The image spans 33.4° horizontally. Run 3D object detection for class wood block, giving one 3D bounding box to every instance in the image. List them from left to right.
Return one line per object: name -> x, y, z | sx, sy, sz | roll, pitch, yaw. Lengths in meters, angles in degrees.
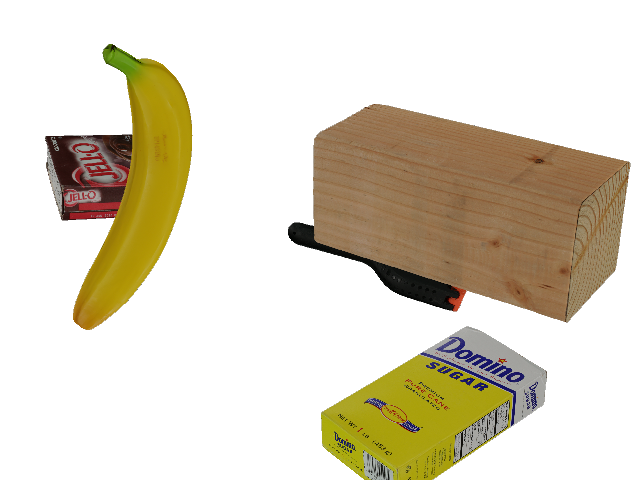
wood block -> 0.104, -0.027, 0.773 | 0.206, 0.090, 0.090 | 18, 32, 31

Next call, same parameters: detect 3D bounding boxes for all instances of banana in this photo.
banana -> -0.116, -0.033, 0.668 | 0.069, 0.198, 0.037 | -7, 33, -31

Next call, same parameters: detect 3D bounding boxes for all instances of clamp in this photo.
clamp -> 0.075, 0.015, 1.245 | 0.164, 0.036, 0.210 | -22, 52, -40

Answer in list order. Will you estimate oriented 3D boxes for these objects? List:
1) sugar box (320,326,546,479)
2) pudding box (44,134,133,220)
sugar box -> 0.096, 0.139, 0.888 | 0.175, 0.048, 0.093 | -29, 41, -31
pudding box -> -0.196, -0.059, 0.960 | 0.089, 0.039, 0.114 | -3, 27, -21
